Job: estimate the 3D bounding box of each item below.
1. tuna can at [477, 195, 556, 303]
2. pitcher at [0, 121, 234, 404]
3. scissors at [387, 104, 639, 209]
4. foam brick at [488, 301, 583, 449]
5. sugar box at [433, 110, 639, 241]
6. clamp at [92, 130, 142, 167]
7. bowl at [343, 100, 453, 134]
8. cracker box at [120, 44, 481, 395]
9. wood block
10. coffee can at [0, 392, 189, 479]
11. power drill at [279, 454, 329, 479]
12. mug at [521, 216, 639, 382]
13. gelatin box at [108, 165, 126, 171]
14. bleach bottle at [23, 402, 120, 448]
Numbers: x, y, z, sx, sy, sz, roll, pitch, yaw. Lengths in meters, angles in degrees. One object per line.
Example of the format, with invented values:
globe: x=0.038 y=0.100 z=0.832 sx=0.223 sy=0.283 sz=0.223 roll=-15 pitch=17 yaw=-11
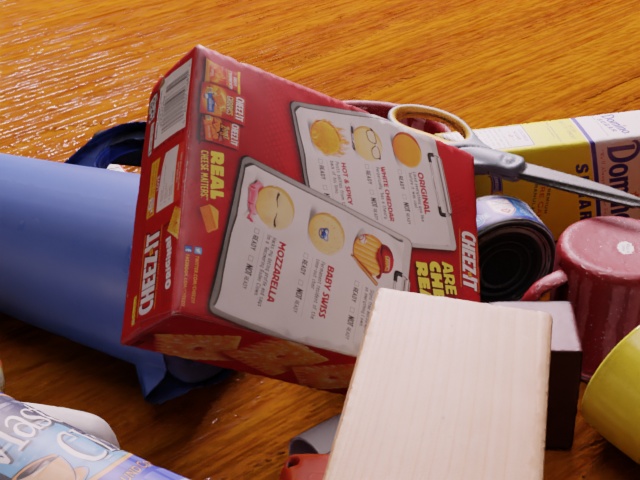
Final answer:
tuna can: x=0.122 y=0.013 z=0.751 sx=0.086 sy=0.086 sz=0.034 roll=-10 pitch=35 yaw=-13
pitcher: x=-0.157 y=-0.001 z=0.740 sx=0.243 sy=0.145 sz=0.149 roll=13 pitch=30 yaw=27
scissors: x=0.114 y=-0.045 z=0.744 sx=0.096 sy=0.016 sz=0.202 roll=-35 pitch=49 yaw=-29
foam brick: x=0.127 y=0.082 z=0.649 sx=0.053 sy=0.078 sz=0.051 roll=-1 pitch=33 yaw=5
sugar box: x=0.175 y=-0.044 z=0.833 sx=0.176 sy=0.093 sz=0.048 roll=-7 pitch=37 yaw=-7
clamp: x=-0.049 y=-0.072 z=0.832 sx=0.210 sy=0.036 sz=0.164 roll=20 pitch=34 yaw=25
bowl: x=0.033 y=-0.062 z=0.902 sx=0.162 sy=0.055 sz=0.162 roll=-1 pitch=32 yaw=1
cracker box: x=-0.004 y=0.001 z=0.638 sx=0.213 sy=0.072 sz=0.164 roll=17 pitch=62 yaw=-32
wood block: x=0.049 y=0.122 z=0.472 sx=0.091 sy=0.090 sz=0.206 roll=9 pitch=36 yaw=9
coffee can: x=-0.126 y=0.130 z=0.464 sx=0.140 sy=0.103 sz=0.102 roll=22 pitch=37 yaw=10
power drill: x=0.010 y=0.187 z=0.508 sx=0.184 sy=0.057 sz=0.187 roll=3 pitch=35 yaw=2
mug: x=0.184 y=0.039 z=0.710 sx=0.117 sy=0.081 sz=0.093 roll=-10 pitch=33 yaw=-13
gelatin box: x=-0.193 y=-0.036 z=0.895 sx=0.073 sy=0.030 sz=0.089 roll=-16 pitch=35 yaw=-25
bleach bottle: x=-0.184 y=0.186 z=0.512 sx=0.102 sy=0.068 sz=0.250 roll=6 pitch=35 yaw=9
